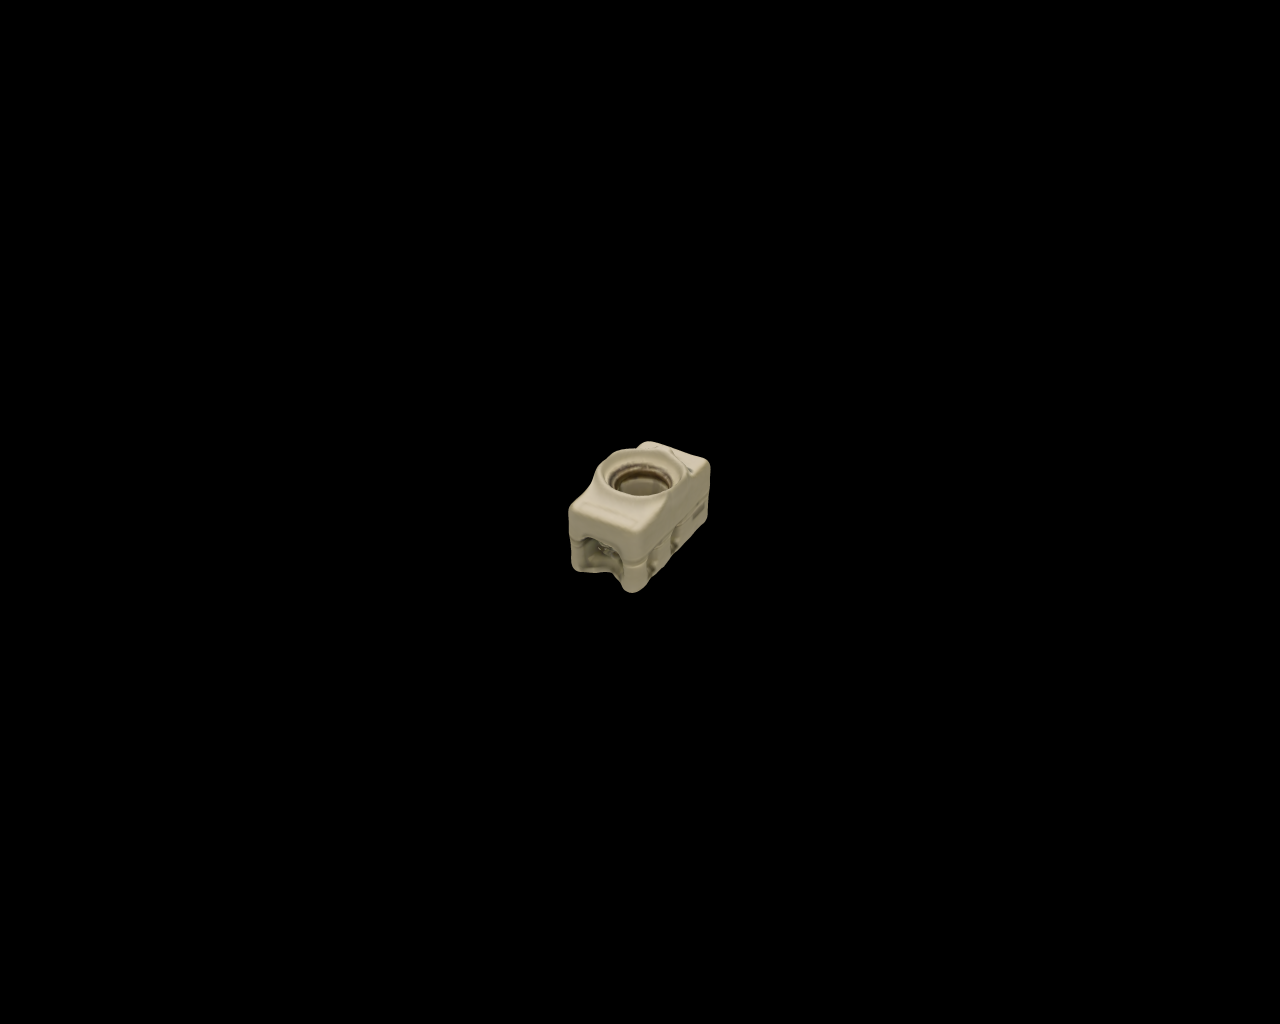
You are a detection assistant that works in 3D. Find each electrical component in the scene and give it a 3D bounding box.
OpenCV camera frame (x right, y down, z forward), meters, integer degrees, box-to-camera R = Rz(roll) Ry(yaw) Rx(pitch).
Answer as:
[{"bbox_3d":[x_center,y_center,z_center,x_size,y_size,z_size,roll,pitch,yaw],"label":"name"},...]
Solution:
[{"bbox_3d":[0.001,-0.003,0.650,0.050,0.055,0.090,20,41,25],"label":"electrical component"}]
